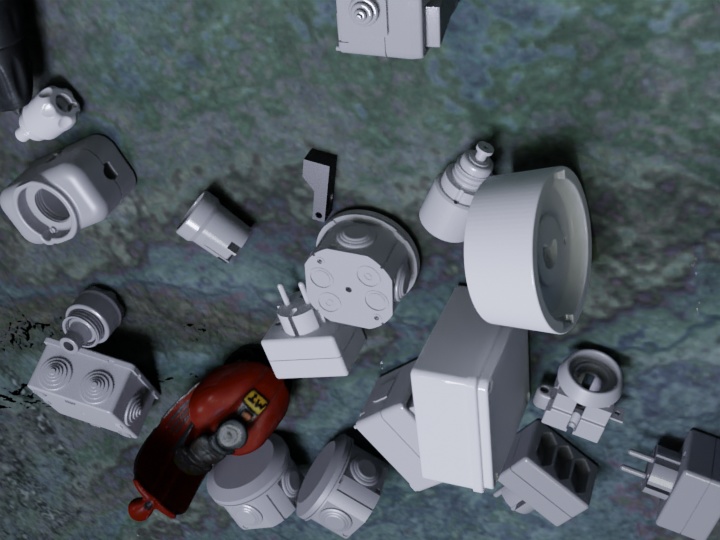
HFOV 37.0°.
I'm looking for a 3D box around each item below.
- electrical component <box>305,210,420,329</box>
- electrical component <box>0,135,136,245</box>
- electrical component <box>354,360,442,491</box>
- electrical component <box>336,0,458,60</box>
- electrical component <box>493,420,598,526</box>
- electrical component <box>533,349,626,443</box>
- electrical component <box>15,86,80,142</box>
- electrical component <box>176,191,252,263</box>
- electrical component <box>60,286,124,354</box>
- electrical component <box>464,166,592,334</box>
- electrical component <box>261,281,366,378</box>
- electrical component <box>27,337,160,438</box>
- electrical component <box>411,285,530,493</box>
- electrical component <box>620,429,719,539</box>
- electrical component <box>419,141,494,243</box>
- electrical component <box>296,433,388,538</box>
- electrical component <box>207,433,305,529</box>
[{"bbox_3d":[0.000,0.000,0.795,0.080,0.051,0.080,12,129,15],"label":"electrical component"},{"bbox_3d":[-0.233,-0.060,0.847,0.095,0.059,0.053,-16,117,33],"label":"electrical component"},{"bbox_3d":[0.055,0.127,0.861,0.061,0.061,0.096,-30,109,38],"label":"electrical component"},{"bbox_3d":[0.024,-0.165,0.627,0.061,0.096,0.061,9,129,17],"label":"electrical component"},{"bbox_3d":[0.139,0.171,0.867,0.066,0.047,0.076,39,130,-7],"label":"electrical component"},{"bbox_3d":[0.166,0.091,0.796,0.066,0.048,0.055,20,138,9],"label":"electrical component"},{"bbox_3d":[-0.244,-0.116,0.826,0.061,0.035,0.035,-24,113,38],"label":"electrical component"},{"bbox_3d":[-0.112,-0.032,0.829,0.046,0.040,0.040,37,132,-14],"label":"electrical component"},{"bbox_3d":[-0.235,0.047,0.929,0.043,0.062,0.043,12,129,15],"label":"electrical component"},{"bbox_3d":[0.105,-0.013,0.704,0.060,0.108,0.108,1,126,31],"label":"electrical component"},{"bbox_3d":[-0.042,0.041,0.849,0.066,0.047,0.076,-5,122,26],"label":"electrical component"},{"bbox_3d":[-0.238,0.107,0.962,0.100,0.048,0.099,16,159,12],"label":"electrical component"},{"bbox_3d":[0.083,0.085,0.786,0.056,0.108,0.108,8,128,22],"label":"electrical component"},{"bbox_3d":[0.237,0.156,0.812,0.077,0.047,0.065,20,131,9],"label":"electrical component"},{"bbox_3d":[0.070,-0.054,0.729,0.040,0.040,0.078,28,131,2],"label":"electrical component"},{"bbox_3d":[-0.016,0.186,0.928,0.051,0.080,0.080,32,132,-9],"label":"electrical component"},{"bbox_3d":[-0.092,0.189,0.964,0.080,0.080,0.051,-10,125,30],"label":"electrical component"}]
